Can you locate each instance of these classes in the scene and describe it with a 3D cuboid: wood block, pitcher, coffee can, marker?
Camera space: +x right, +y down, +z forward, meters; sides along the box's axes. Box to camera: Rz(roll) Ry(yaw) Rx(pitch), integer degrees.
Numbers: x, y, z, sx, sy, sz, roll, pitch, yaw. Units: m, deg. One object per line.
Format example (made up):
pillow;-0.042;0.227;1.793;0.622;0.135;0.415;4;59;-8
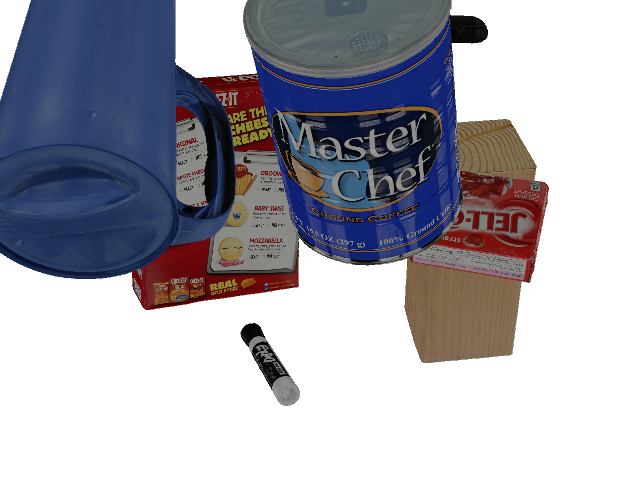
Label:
wood block;0.131;0.003;0.976;0.090;0.206;0.090;-5;35;-5
pitcher;-0.152;-0.100;0.765;0.145;0.243;0.149;-18;-42;19
coffee can;0.022;-0.071;0.571;0.103;0.102;0.140;0;-42;11
marker;-0.043;0.098;0.873;0.020;0.020;0.121;0;20;-19

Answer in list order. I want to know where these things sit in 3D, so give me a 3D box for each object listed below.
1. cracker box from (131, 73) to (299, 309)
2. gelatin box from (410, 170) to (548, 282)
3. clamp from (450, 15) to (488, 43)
cracker box;-0.106;-0.050;1.048;0.164;0.214;0.072;-8;22;-21
gelatin box;0.114;-0.013;0.768;0.089;0.073;0.030;9;-37;14
clamp;0.056;-0.183;0.925;0.120;0.172;0.039;-39;-24;-20
